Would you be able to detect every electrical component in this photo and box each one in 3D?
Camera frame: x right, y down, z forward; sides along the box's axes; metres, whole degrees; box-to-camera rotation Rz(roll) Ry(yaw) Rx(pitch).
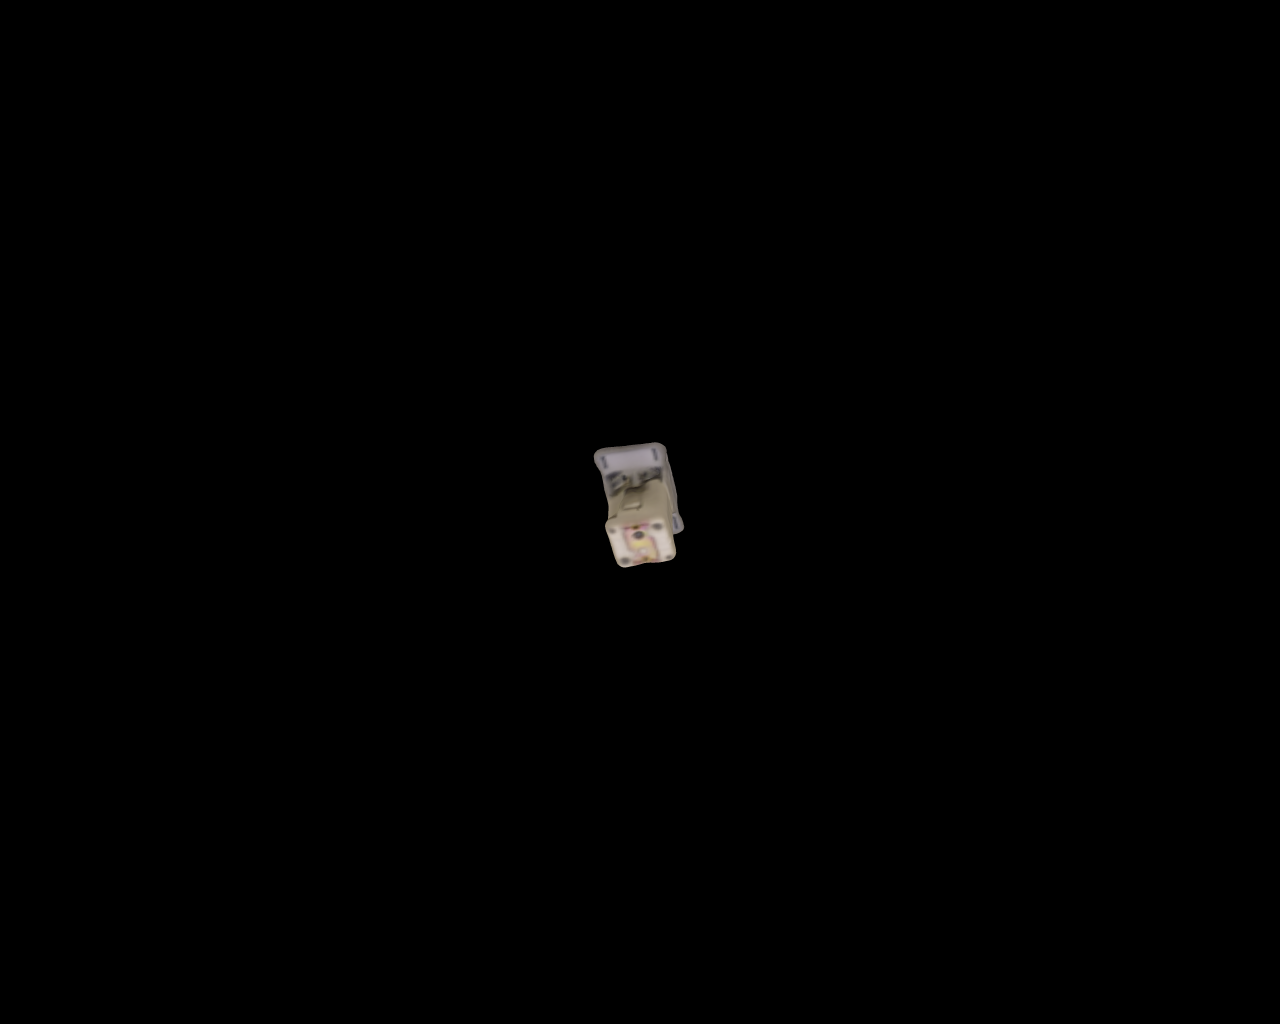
[{"bbox_3d":[0.001,-0.003,0.650,0.042,0.064,0.080,-8,-43,9],"label":"electrical component"}]
